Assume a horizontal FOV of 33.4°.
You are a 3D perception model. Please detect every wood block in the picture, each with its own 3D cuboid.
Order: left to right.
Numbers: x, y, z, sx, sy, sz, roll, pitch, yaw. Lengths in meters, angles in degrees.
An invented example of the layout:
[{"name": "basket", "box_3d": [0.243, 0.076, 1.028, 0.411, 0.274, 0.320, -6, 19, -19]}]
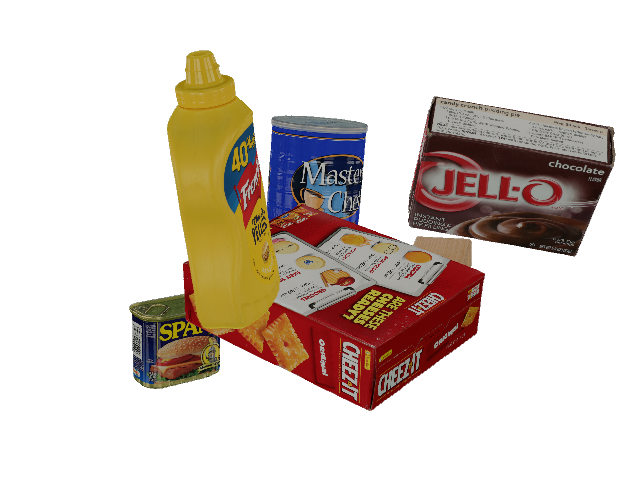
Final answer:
[{"name": "wood block", "box_3d": [0.174, 0.072, 1.621, 0.091, 0.090, 0.206, 4, 22, 13]}]

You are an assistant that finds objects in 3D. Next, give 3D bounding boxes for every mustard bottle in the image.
[{"name": "mustard bottle", "box_3d": [-0.071, -0.040, 0.760, 0.058, 0.191, 0.096, 0, 25, 16]}]

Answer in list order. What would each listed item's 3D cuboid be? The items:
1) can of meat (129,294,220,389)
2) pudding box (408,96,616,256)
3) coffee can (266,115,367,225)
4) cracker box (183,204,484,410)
[{"name": "can of meat", "box_3d": [-0.159, 0.110, 1.179, 0.101, 0.084, 0.058, -9, 19, -36]}, {"name": "pudding box", "box_3d": [0.116, -0.039, 0.664, 0.113, 0.039, 0.090, 9, -36, 3]}, {"name": "coffee can", "box_3d": [-0.006, -0.059, 1.146, 0.103, 0.140, 0.103, 4, 11, -1]}, {"name": "cracker box", "box_3d": [0.010, 0.052, 0.944, 0.214, 0.072, 0.163, 22, 34, 34]}]
